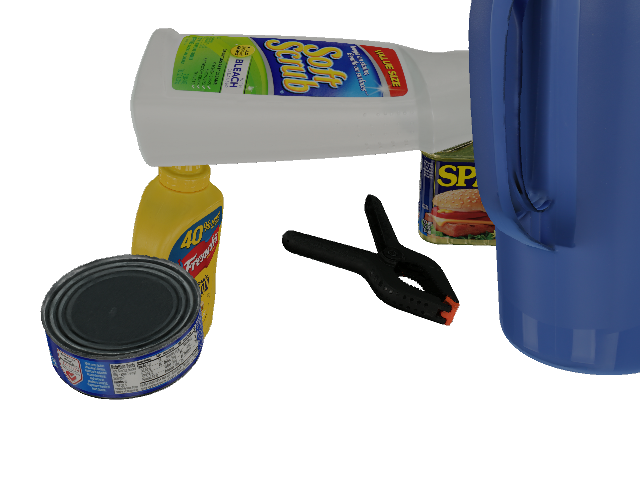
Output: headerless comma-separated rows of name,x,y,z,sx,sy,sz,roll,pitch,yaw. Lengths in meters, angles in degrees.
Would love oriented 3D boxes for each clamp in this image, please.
clamp,0.068,0.028,1.233,0.164,0.036,0.210,-19,50,-38

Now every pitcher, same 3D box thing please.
pitcher,0.143,-0.053,0.557,0.149,0.243,0.145,-3,22,0

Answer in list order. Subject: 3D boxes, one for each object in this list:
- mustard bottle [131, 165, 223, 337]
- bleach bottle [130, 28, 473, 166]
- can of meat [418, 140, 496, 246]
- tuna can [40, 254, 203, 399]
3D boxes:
mustard bottle,-0.118,0.004,0.879,0.058,0.192,0.096,23,34,21
bleach bottle,0.008,-0.097,0.705,0.251,0.068,0.102,-1,43,8
can of meat,0.130,-0.044,0.878,0.102,0.084,0.057,2,30,4
tuna can,-0.107,0.046,0.584,0.086,0.034,0.086,-1,37,0
